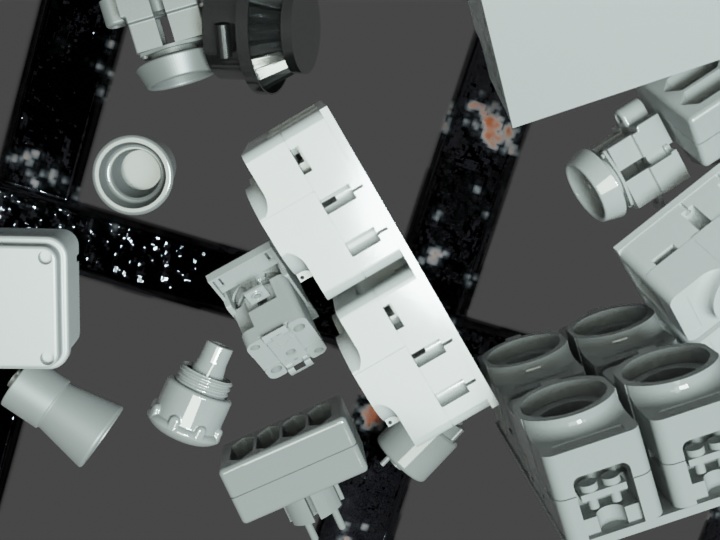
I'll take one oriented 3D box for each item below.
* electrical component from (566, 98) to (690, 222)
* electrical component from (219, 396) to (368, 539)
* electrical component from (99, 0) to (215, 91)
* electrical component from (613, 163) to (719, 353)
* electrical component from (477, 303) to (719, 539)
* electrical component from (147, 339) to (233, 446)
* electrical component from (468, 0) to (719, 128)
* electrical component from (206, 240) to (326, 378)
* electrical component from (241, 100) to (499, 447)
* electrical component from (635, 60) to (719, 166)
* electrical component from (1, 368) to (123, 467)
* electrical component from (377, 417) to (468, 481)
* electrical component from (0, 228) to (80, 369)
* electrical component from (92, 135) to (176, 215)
[{"bbox_3d":[0.159,-0.061,0.651,0.055,0.048,0.066,-32,101,-5],"label":"electrical component"},{"bbox_3d":[-0.034,0.133,0.672,0.083,0.047,0.075,-24,101,1],"label":"electrical component"},{"bbox_3d":[-0.110,-0.135,0.618,0.066,0.048,0.055,-16,94,-1],"label":"electrical component"},{"bbox_3d":[0.255,-0.027,0.630,0.186,0.060,0.105,-39,136,4],"label":"electrical component"},{"bbox_3d":[0.136,0.076,0.602,0.105,0.186,0.060,-18,101,0],"label":"electrical component"},{"bbox_3d":[-0.098,0.074,0.658,0.048,0.048,0.062,24,91,-8],"label":"electrical component"},{"bbox_3d":[0.141,-0.154,0.607,0.150,0.061,0.089,-18,129,5],"label":"electrical component"},{"bbox_3d":[-0.052,0.025,0.635,0.042,0.063,0.081,-30,142,1],"label":"electrical component"},{"bbox_3d":[0.000,0.000,0.620,0.060,0.105,0.186,-30,101,2],"label":"electrical component"},{"bbox_3d":[0.208,-0.089,0.643,0.047,0.065,0.076,-33,130,2],"label":"electrical component"},{"bbox_3d":[-0.184,0.084,0.656,0.065,0.044,0.044,35,96,-5],"label":"electrical component"},{"bbox_3d":[0.046,0.096,0.674,0.040,0.040,0.078,42,95,-10],"label":"electrical component"},{"bbox_3d":[-0.226,0.016,0.631,0.113,0.057,0.078,1,100,-4],"label":"electrical component"},{"bbox_3d":[-0.126,-0.057,0.620,0.044,0.065,0.044,-1,100,-3],"label":"electrical component"}]
